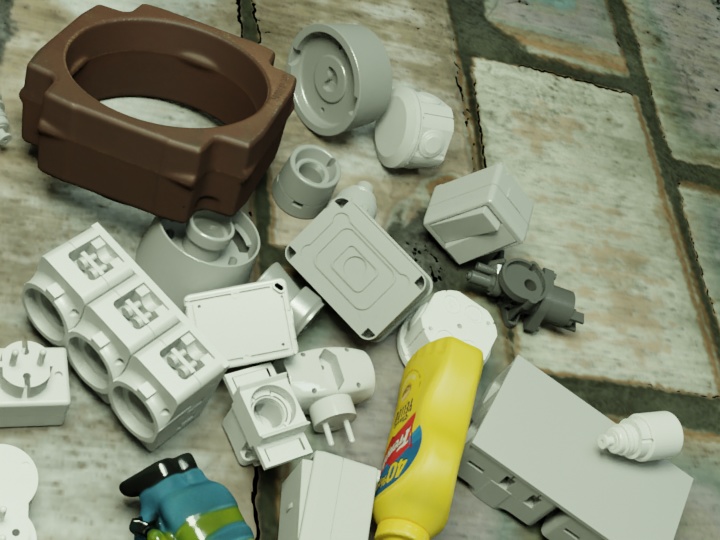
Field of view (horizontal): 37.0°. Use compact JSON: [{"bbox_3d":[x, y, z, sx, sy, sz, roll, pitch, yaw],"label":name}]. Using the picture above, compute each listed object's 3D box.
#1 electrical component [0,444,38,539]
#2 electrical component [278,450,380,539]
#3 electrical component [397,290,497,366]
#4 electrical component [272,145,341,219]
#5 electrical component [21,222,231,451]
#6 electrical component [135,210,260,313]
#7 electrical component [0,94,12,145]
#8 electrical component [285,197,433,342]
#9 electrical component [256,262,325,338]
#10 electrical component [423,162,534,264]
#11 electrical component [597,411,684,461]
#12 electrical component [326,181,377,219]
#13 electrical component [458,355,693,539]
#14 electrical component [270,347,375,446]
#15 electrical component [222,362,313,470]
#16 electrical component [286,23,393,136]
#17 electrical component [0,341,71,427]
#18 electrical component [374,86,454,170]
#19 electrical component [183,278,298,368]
[{"bbox_3d":[-0.240,0.179,0.708,0.052,0.073,0.138,5,56,-23],"label":"electrical component"},{"bbox_3d":[-0.029,0.193,0.807,0.061,0.061,0.096,20,51,-12],"label":"electrical component"},{"bbox_3d":[0.078,0.062,0.957,0.080,0.051,0.080,13,53,-18],"label":"electrical component"},{"bbox_3d":[-0.048,-0.083,0.999,0.055,0.047,0.055,13,53,-18],"label":"electrical component"},{"bbox_3d":[-0.181,0.054,0.812,0.150,0.089,0.062,45,51,9],"label":"electrical component"},{"bbox_3d":[-0.136,-0.016,0.915,0.099,0.064,0.099,19,38,-15],"label":"electrical component"},{"bbox_3d":[-0.321,-0.138,0.910,0.040,0.040,0.078,-30,74,-37],"label":"electrical component"},{"bbox_3d":[0.000,0.000,0.937,0.078,0.057,0.113,-45,81,4],"label":"electrical component"},{"bbox_3d":[-0.064,0.027,0.917,0.055,0.045,0.045,39,50,3],"label":"electrical component"},{"bbox_3d":[0.107,-0.049,1.024,0.061,0.096,0.061,47,44,-28],"label":"electrical component"},{"bbox_3d":[0.235,0.141,0.903,0.078,0.040,0.040,-1,59,-26],"label":"electrical component"},{"bbox_3d":[-0.004,-0.059,1.007,0.048,0.048,0.062,30,43,-4],"label":"electrical component"},{"bbox_3d":[0.179,0.175,0.920,0.186,0.060,0.105,35,50,0],"label":"electrical component"},{"bbox_3d":[-0.026,0.107,0.881,0.077,0.043,0.079,-4,60,-28],"label":"electrical component"},{"bbox_3d":[-0.076,0.118,0.836,0.042,0.063,0.081,-13,64,-31],"label":"electrical component"},{"bbox_3d":[-0.015,-0.189,1.053,0.060,0.108,0.108,-17,67,-40],"label":"electrical component"},{"bbox_3d":[-0.243,0.076,0.775,0.066,0.076,0.047,1,57,-25],"label":"electrical component"},{"bbox_3d":[0.052,-0.139,1.066,0.051,0.080,0.080,5,56,-29],"label":"electrical component"},{"bbox_3d":[-0.102,0.045,0.860,0.096,0.061,0.061,-10,91,-8],"label":"electrical component"}]
